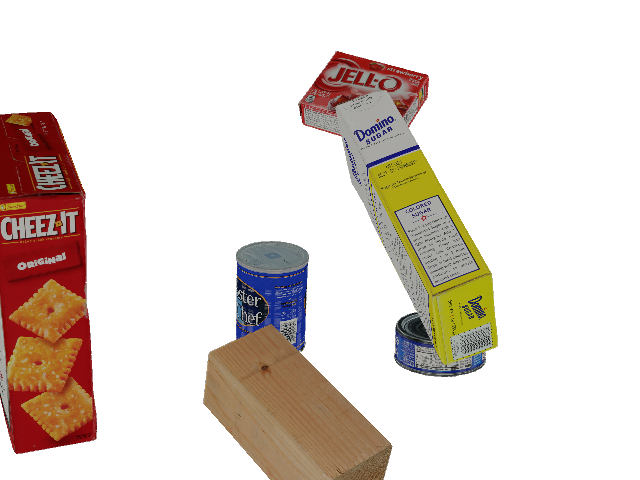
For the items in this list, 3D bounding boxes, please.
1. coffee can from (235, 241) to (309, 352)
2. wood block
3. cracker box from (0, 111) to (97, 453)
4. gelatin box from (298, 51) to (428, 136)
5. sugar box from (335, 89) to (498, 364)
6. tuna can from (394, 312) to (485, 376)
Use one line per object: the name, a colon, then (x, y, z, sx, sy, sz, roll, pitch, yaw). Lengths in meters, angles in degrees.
coffee can: (-0.070, 0.084, 1.522, 0.103, 0.140, 0.103, 2, 22, -1)
wood block: (-0.029, 0.197, 1.151, 0.090, 0.090, 0.206, -23, 50, -33)
cracker box: (-0.221, 0.028, 0.825, 0.072, 0.214, 0.164, -6, 29, -20)
gelatin box: (0.037, -0.119, 0.902, 0.089, 0.073, 0.030, 19, -36, 20)
sugar box: (0.064, -0.012, 0.724, 0.048, 0.176, 0.093, -19, -36, -3)
tuna can: (0.112, 0.095, 0.996, 0.086, 0.034, 0.086, 0, 17, 0)
